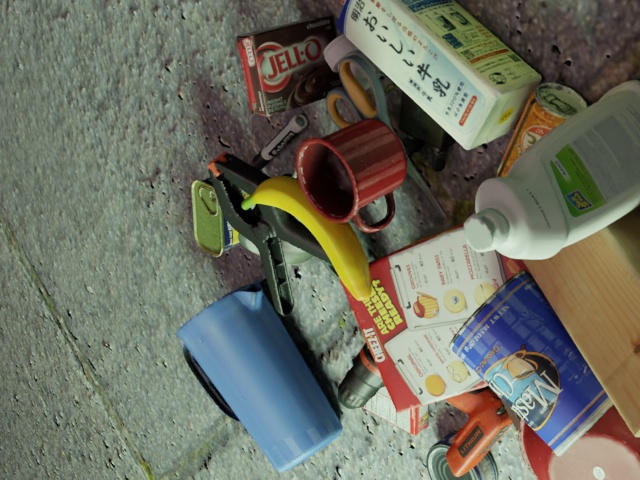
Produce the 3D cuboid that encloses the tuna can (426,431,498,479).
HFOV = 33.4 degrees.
[{"bbox_3d":[0.168,0.274,1.272,0.086,0.033,0.086,26,128,39],"label":"tuna can"}]

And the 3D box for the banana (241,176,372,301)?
[{"bbox_3d":[-0.006,-0.016,1.144,0.198,0.037,0.070,39,129,31],"label":"banana"}]

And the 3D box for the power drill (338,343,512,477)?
[{"bbox_3d":[0.121,0.177,1.225,0.188,0.057,0.185,45,120,19],"label":"power drill"}]

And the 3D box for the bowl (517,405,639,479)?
[{"bbox_3d":[0.272,0.213,1.044,0.162,0.055,0.162,7,116,15],"label":"bowl"}]

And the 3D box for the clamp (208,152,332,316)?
[{"bbox_3d":[-0.049,-0.016,1.238,0.165,0.036,0.210,-25,103,46],"label":"clamp"}]

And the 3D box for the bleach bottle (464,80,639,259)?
[{"bbox_3d":[0.203,-0.052,0.878,0.102,0.250,0.068,57,142,11],"label":"bleach bottle"}]

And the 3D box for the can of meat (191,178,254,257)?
[{"bbox_3d":[-0.117,-0.041,1.394,0.058,0.083,0.102,25,127,40],"label":"can of meat"}]

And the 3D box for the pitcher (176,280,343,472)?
[{"bbox_3d":[-0.083,0.190,1.447,0.243,0.145,0.149,56,173,7],"label":"pitcher"}]

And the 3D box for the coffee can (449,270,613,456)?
[{"bbox_3d":[0.203,0.112,0.977,0.140,0.102,0.103,45,138,16],"label":"coffee can"}]

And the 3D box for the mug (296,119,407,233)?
[{"bbox_3d":[0.040,-0.065,1.099,0.093,0.081,0.117,-26,92,57],"label":"mug"}]

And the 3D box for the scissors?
[{"bbox_3d":[0.065,-0.098,1.134,0.096,0.016,0.202,-26,89,55],"label":"scissors"}]

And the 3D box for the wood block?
[{"bbox_3d":[0.272,0.061,0.920,0.091,0.090,0.206,-56,41,32],"label":"wood block"}]

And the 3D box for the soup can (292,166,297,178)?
[{"bbox_3d":[0.028,-0.071,1.195,0.069,0.102,0.068,26,128,39],"label":"soup can"}]

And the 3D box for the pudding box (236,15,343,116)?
[{"bbox_3d":[-0.032,-0.195,1.189,0.039,0.113,0.090,12,118,50],"label":"pudding box"}]

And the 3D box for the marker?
[{"bbox_3d":[-0.052,-0.120,1.329,0.020,0.020,0.121,60,142,6],"label":"marker"}]

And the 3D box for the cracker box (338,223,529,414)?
[{"bbox_3d":[0.147,0.070,1.111,0.214,0.072,0.164,-24,88,35],"label":"cracker box"}]

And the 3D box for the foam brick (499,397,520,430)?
[{"bbox_3d":[0.240,0.168,1.116,0.078,0.051,0.053,-31,86,52],"label":"foam brick"}]

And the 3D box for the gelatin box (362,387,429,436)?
[{"bbox_3d":[0.093,0.189,1.317,0.089,0.030,0.073,24,127,39],"label":"gelatin box"}]
